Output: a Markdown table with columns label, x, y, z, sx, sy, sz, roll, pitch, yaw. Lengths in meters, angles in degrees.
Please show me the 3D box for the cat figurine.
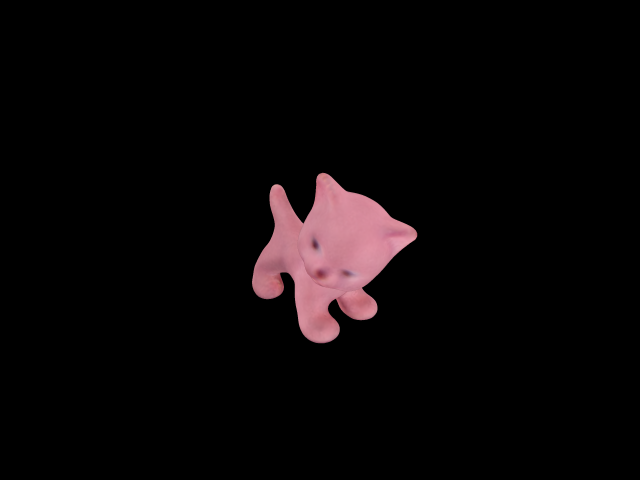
| label | x | y | z | sx | sy | sz | roll | pitch | yaw |
| --- | --- | --- | --- | --- | --- | --- | --- | --- | --- |
| cat figurine | 0.004 | 0.001 | 0.400 | 0.067 | 0.118 | 0.127 | -22 | 36 | -33 |
